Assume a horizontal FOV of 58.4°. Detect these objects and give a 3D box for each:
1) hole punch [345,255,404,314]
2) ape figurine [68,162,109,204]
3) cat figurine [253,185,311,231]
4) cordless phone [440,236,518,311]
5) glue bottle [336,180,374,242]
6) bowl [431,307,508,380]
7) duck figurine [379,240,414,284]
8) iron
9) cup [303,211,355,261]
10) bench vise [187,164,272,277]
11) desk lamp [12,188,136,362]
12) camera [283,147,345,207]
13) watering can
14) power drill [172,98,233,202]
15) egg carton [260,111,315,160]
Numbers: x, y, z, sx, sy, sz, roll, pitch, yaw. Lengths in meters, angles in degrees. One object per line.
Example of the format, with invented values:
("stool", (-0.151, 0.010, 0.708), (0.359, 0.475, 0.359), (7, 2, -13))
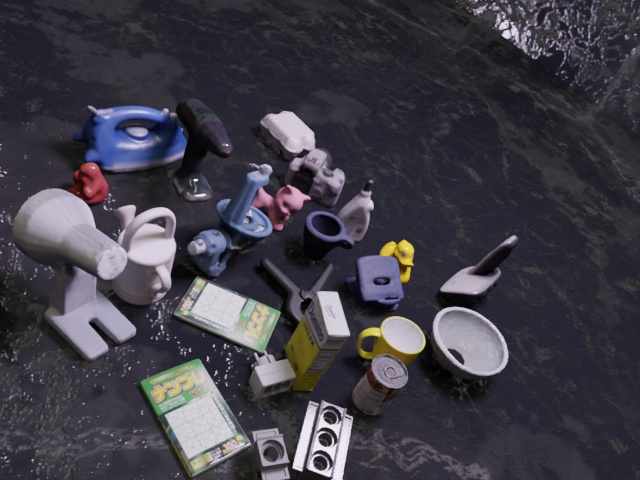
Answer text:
("hole punch", (0.123, 0.094, 1.213), (0.109, 0.091, 0.101), (-1, 47, -27))
("ape figurine", (-0.463, -0.118, 1.148), (0.076, 0.092, 0.077), (4, 45, -22))
("cat figurine", (-0.092, -0.089, 1.279), (0.128, 0.117, 0.067), (25, 41, 1))
("cordless phone", (0.363, 0.068, 1.285), (0.094, 0.185, 0.148), (39, 43, 16))
("glue bottle", (0.087, -0.069, 1.304), (0.078, 0.173, 0.037), (12, 42, -14))
("bowl", (0.293, 0.223, 1.173), (0.168, 0.074, 0.167), (14, 42, -13))
("duck figurine", (0.181, 0.037, 1.305), (0.078, 0.086, 0.104), (2, 45, -24))
("iron", (-0.401, -0.242, 1.272), (0.259, 0.141, 0.118), (-13, 53, -35))
("cup", (0.011, 0.004, 1.249), (0.117, 0.095, 0.092), (28, 41, 4))
("bench vise", (-0.158, -0.035, 1.112), (0.121, 0.219, 0.207), (26, 41, 2))
("desk lamp", (-0.383, 0.049, 0.918), (0.203, 0.213, 0.118), (38, 43, 15))
("camera", (0.001, -0.175, 1.429), (0.143, 0.101, 0.137), (26, 41, 2))
("watering can", (-0.311, 0.013, 1.007), (0.172, 0.194, 0.101), (33, 41, 10))
("power drill", (-0.257, -0.189, 1.234), (0.076, 0.208, 0.229), (-9, 51, -33))
("egg carton", (-0.084, -0.280, 1.521), (0.107, 0.069, 0.150), (-22, 59, -40))
